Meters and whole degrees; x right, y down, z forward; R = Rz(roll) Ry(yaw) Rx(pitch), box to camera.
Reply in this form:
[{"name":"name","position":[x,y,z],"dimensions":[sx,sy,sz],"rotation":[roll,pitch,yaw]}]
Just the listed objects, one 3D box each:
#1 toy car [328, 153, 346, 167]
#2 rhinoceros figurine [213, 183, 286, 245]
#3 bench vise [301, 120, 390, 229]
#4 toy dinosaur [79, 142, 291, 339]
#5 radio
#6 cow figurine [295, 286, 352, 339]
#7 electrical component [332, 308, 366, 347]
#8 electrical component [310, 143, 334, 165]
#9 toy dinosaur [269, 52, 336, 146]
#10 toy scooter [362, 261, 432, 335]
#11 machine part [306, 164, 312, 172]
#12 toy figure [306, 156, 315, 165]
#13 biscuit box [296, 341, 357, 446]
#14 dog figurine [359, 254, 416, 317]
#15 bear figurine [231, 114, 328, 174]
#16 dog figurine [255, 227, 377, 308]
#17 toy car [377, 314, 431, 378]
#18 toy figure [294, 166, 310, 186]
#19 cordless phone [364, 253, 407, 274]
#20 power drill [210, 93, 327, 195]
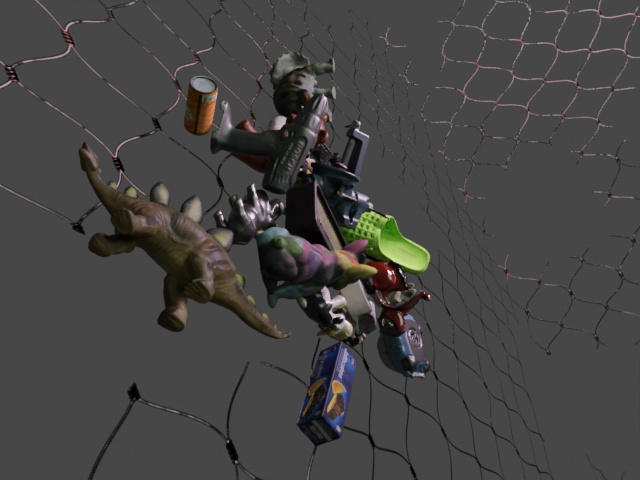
[{"name":"toy car","position":[0.053,-0.176,1.552],"dimensions":[0.089,0.053,0.202],"rotation":[58,20,-31]},{"name":"rhinoceros figurine","position":[-0.130,-0.050,1.065],"dimensions":[0.112,0.073,0.190],"rotation":[56,26,-7]},{"name":"bench vise","position":[0.066,-0.153,1.253],"dimensions":[0.223,0.129,0.240],"rotation":[17,91,-30]},{"name":"toy dinosaur","position":[-0.194,0.036,0.833],"dimensions":[0.470,0.105,0.199],"rotation":[54,23,-24]},{"name":"radio","position":[-0.002,-0.004,1.180],"dimensions":[0.131,0.073,0.229],"rotation":[-90,159,-45]},{"name":"cow figurine","position":[0.004,0.143,1.117],"dimensions":[0.167,0.068,0.098],"rotation":[57,31,1]},{"name":"electrical component","position":[0.063,0.193,1.199],"dimensions":[0.102,0.045,0.078],"rotation":[55,27,-11]},{"name":"electrical component","position":[-0.003,-0.242,1.492],"dimensions":[0.075,0.048,0.119],"rotation":[46,1,43]},{"name":"toy dinosaur","position":[-0.060,-0.387,1.450],"dimensions":[0.405,0.192,0.131],"rotation":[-78,163,-46]},{"name":"toy scooter","position":[0.178,0.121,1.252],"dimensions":[0.075,0.135,0.184],"rotation":[51,16,-68]},{"name":"machine part","position":[0.000,-0.139,1.360],"dimensions":[0.139,0.084,0.039],"rotation":[35,55,-9]},{"name":"toy figure","position":[-0.047,-0.218,1.411],"dimensions":[0.064,0.058,0.154],"rotation":[-20,82,-35]},{"name":"biscuit box","position":[0.018,0.281,1.010],"dimensions":[0.062,0.059,0.203],"rotation":[52,27,-17]},{"name":"dog figurine","position":[0.137,0.099,1.391],"dimensions":[0.190,0.121,0.172],"rotation":[41,-9,1]},{"name":"bear figurine","position":[-0.084,-0.231,1.194],"dimensions":[0.131,0.196,0.120],"rotation":[40,36,-35]},{"name":"dog figurine","position":[-0.004,0.039,1.019],"dimensions":[0.191,0.219,0.108],"rotation":[87,-11,-53]},{"name":"toy car","position":[0.193,0.261,1.297],"dimensions":[0.109,0.103,0.162],"rotation":[14,55,-46]},{"name":"toy figure","position":[-0.038,-0.124,1.302],"dimensions":[0.180,0.082,0.089],"rotation":[41,36,-32]},{"name":"cordless phone","position":[0.183,0.033,1.475],"dimensions":[0.147,0.088,0.184],"rotation":[27,-3,1]},{"name":"power drill","position":[-0.110,-0.221,1.109],"dimensions":[0.207,0.232,0.086],"rotation":[18,-5,-8]}]
